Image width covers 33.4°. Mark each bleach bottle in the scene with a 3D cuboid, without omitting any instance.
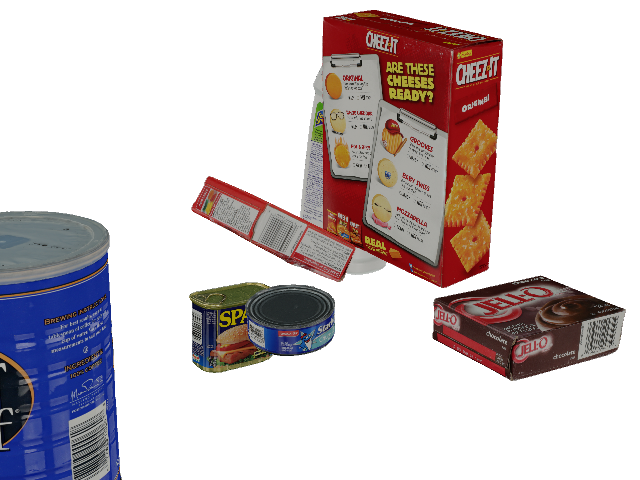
[{"bbox_3d":[0.032,-0.097,1.149,0.103,0.251,0.067,18,21,38],"label":"bleach bottle"}]

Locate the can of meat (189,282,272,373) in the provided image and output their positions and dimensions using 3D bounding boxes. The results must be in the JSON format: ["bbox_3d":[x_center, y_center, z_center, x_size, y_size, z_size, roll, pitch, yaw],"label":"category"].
[{"bbox_3d":[-0.102,0.101,1.248,0.101,0.084,0.058,-9,18,-36],"label":"can of meat"}]

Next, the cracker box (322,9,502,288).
[{"bbox_3d":[0.078,-0.086,0.958,0.071,0.214,0.164,-18,30,-36],"label":"cracker box"}]

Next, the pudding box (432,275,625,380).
[{"bbox_3d":[0.154,0.062,0.793,0.113,0.039,0.090,-7,20,-32],"label":"pudding box"}]

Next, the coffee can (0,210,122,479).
[{"bbox_3d":[-0.155,0.065,0.540,0.103,0.140,0.103,0,17,0],"label":"coffee can"}]

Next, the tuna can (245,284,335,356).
[{"bbox_3d":[-0.028,0.076,1.023,0.086,0.034,0.086,-2,25,1],"label":"tuna can"}]

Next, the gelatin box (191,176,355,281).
[{"bbox_3d":[-0.031,-0.007,0.716,0.089,0.030,0.073,26,0,-42],"label":"gelatin box"}]
